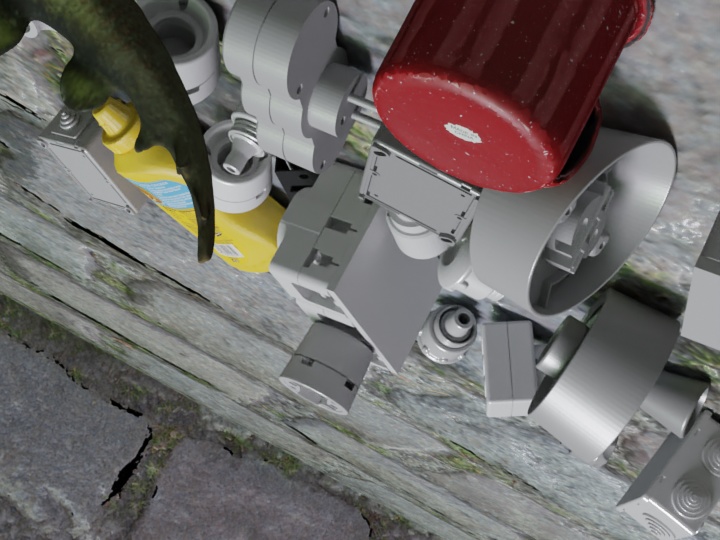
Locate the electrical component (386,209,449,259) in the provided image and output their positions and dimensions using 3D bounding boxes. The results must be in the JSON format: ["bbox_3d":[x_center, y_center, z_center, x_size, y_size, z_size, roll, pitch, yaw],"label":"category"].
[{"bbox_3d":[0.036,-0.037,0.684,0.040,0.040,0.078,22,163,22],"label":"electrical component"}]

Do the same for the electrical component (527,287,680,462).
[{"bbox_3d":[0.149,0.062,0.692,0.060,0.108,0.108,33,165,6],"label":"electrical component"}]

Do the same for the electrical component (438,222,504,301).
[{"bbox_3d":[0.086,0.000,0.714,0.062,0.048,0.048,26,166,-19],"label":"electrical component"}]

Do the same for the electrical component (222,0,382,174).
[{"bbox_3d":[-0.020,-0.095,0.576,0.074,0.052,0.138,24,164,14],"label":"electrical component"}]

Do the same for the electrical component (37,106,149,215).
[{"bbox_3d":[-0.206,-0.101,0.867,0.062,0.061,0.096,16,153,36],"label":"electrical component"}]

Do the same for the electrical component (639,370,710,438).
[{"bbox_3d":[0.213,0.088,0.779,0.065,0.044,0.044,26,165,25],"label":"electrical component"}]

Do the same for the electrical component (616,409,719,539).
[{"bbox_3d":[0.255,0.165,0.846,0.048,0.099,0.099,39,166,11],"label":"electrical component"}]

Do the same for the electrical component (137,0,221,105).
[{"bbox_3d":[-0.107,-0.128,0.618,0.055,0.055,0.047,28,161,1],"label":"electrical component"}]

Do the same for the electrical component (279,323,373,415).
[{"bbox_3d":[-0.023,0.070,0.767,0.055,0.047,0.055,26,164,8],"label":"electrical component"}]

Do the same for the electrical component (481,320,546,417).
[{"bbox_3d":[0.136,0.077,0.845,0.077,0.065,0.047,-3,159,5],"label":"electrical component"}]

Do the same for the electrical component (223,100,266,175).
[{"bbox_3d":[-0.064,-0.086,0.659,0.035,0.061,0.035,26,164,8],"label":"electrical component"}]

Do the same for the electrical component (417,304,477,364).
[{"bbox_3d":[0.076,0.048,0.881,0.048,0.048,0.062,29,158,-3],"label":"electrical component"}]

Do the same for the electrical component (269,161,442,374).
[{"bbox_3d":[0.000,0.000,0.770,0.062,0.089,0.150,20,162,27],"label":"electrical component"}]

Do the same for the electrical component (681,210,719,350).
[{"bbox_3d":[0.231,0.016,0.484,0.150,0.061,0.089,22,163,20],"label":"electrical component"}]

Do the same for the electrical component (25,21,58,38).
[{"bbox_3d":[-0.195,-0.173,0.619,0.089,0.055,0.050,22,163,22],"label":"electrical component"}]

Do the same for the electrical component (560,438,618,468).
[{"bbox_3d":[0.202,0.150,0.987,0.062,0.043,0.043,28,164,4],"label":"electrical component"}]

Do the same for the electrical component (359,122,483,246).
[{"bbox_3d":[0.043,-0.063,0.553,0.062,0.061,0.096,28,164,3],"label":"electrical component"}]

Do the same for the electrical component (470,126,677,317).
[{"bbox_3d":[0.100,-0.025,0.519,0.064,0.099,0.099,26,165,31],"label":"electrical component"}]

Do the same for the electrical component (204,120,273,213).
[{"bbox_3d":[-0.088,-0.074,0.755,0.055,0.055,0.047,28,161,2],"label":"electrical component"}]
